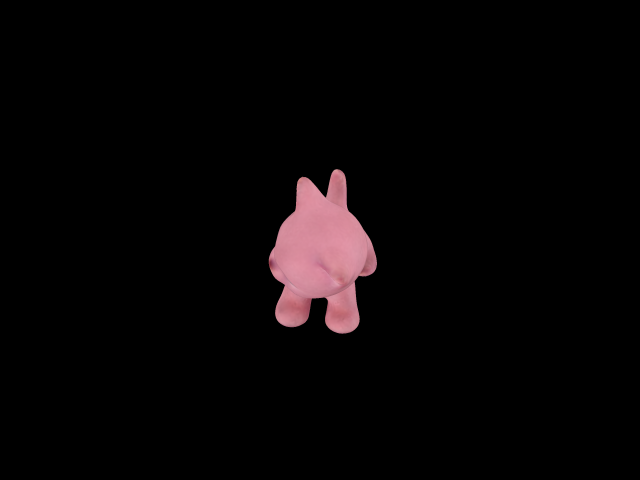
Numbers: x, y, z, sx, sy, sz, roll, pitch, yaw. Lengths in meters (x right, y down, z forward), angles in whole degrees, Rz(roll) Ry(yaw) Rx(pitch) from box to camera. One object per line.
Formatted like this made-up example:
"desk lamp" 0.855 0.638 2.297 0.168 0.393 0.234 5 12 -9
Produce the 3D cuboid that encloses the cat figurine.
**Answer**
"cat figurine" 0.004 0.001 0.400 0.067 0.118 0.128 7 39 9
